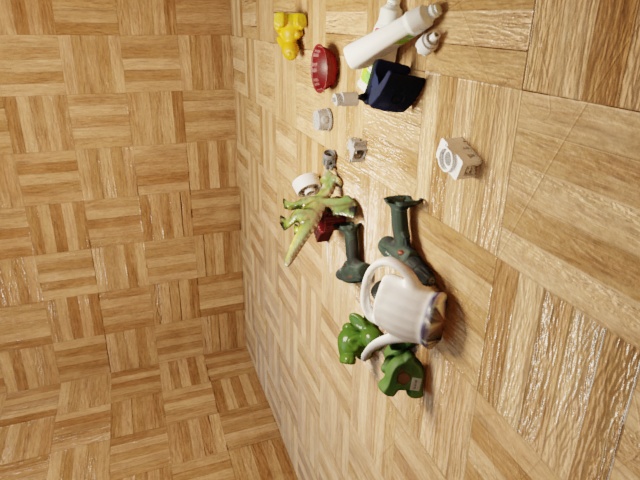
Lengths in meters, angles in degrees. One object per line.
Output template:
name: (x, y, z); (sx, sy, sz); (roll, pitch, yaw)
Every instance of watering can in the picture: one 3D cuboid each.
watering can: (0.199, 0.202, 1.284); (0.226, 0.340, 0.105); (20, 34, 30)

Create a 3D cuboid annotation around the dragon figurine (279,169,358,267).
dragon figurine: (0.005, -0.084, 1.675); (0.242, 0.421, 0.120); (-17, -48, 16)
